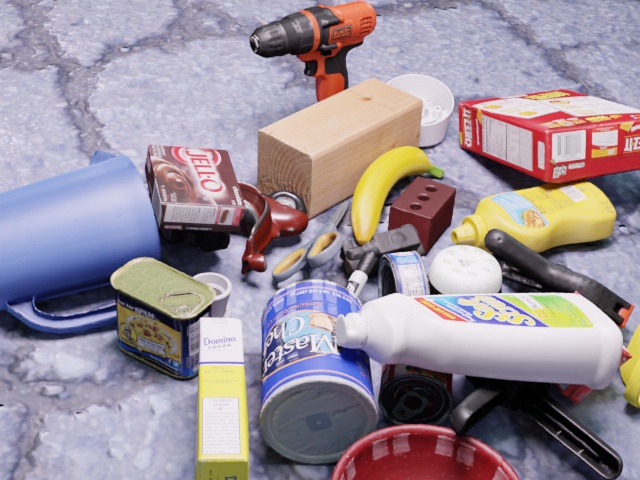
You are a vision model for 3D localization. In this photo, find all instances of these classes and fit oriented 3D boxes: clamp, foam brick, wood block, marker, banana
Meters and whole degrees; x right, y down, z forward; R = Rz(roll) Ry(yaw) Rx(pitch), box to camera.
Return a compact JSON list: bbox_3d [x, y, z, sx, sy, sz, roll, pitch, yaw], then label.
[{"bbox_3d":[0.246,0.045,1.137,0.171,0.039,0.120,31,-3,7],"label":"clamp"},{"bbox_3d":[0.118,-0.029,1.238,0.053,0.051,0.078,19,39,21],"label":"foam brick"},{"bbox_3d":[0.026,-0.117,1.320,0.091,0.090,0.205,30,43,33],"label":"wood block"},{"bbox_3d":[0.028,0.061,1.092,0.020,0.020,0.121,20,63,21],"label":"marker"},{"bbox_3d":[0.171,0.137,0.989,0.164,0.036,0.210,17,22,-20],"label":"clamp"},{"bbox_3d":[0.083,-0.065,1.284,0.069,0.037,0.197,41,47,9],"label":"banana"}]

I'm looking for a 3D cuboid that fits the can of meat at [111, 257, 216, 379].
[{"bbox_3d":[-0.152,0.077,1.036,0.102,0.084,0.057,23,39,24],"label":"can of meat"}]

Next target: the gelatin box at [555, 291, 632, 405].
[{"bbox_3d":[0.252,0.106,1.049,0.030,0.073,0.089,35,17,-37],"label":"gelatin box"}]

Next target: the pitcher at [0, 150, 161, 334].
[{"bbox_3d":[-0.289,0.013,1.089,0.242,0.145,0.149,-17,29,-22],"label":"pitcher"}]

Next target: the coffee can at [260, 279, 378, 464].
[{"bbox_3d":[-0.004,0.118,0.977,0.102,0.103,0.140,1,36,-4],"label":"coffee can"}]

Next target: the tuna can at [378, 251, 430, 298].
[{"bbox_3d":[0.085,0.055,1.089,0.033,0.086,0.086,-5,37,-10],"label":"tuna can"}]

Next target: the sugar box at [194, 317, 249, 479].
[{"bbox_3d":[-0.085,0.157,0.925,0.048,0.093,0.176,2,36,-5],"label":"sugar box"}]

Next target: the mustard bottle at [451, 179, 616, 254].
[{"bbox_3d":[0.238,-0.022,1.234,0.191,0.058,0.096,-12,37,-21],"label":"mustard bottle"}]

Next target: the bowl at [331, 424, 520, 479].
[{"bbox_3d":[0.087,0.227,0.876,0.162,0.055,0.162,3,36,-2],"label":"bowl"}]

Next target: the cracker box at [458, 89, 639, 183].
[{"bbox_3d":[0.296,-0.134,1.339,0.164,0.072,0.214,-9,19,-19],"label":"cracker box"}]

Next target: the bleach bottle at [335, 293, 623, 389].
[{"bbox_3d":[0.137,0.087,0.956,0.250,0.068,0.103,3,24,-21],"label":"bleach bottle"}]

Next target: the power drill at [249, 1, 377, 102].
[{"bbox_3d":[-0.013,-0.203,1.352,0.184,0.188,0.057,-19,43,-31],"label":"power drill"}]

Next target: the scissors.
[{"bbox_3d":[-0.008,0.001,1.204,0.096,0.016,0.201,-30,12,9],"label":"scissors"}]

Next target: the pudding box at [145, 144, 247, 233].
[{"bbox_3d":[-0.134,-0.056,1.129,0.090,0.039,0.113,2,39,-19],"label":"pudding box"}]

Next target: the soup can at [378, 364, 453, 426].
[{"bbox_3d":[0.093,0.121,1.014,0.068,0.068,0.102,7,35,4],"label":"soup can"}]
